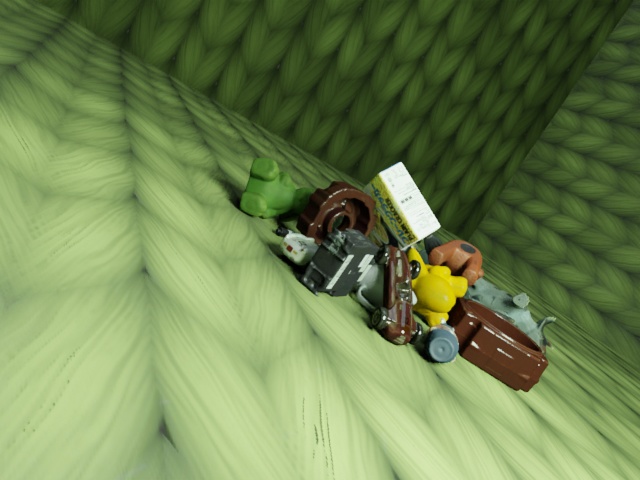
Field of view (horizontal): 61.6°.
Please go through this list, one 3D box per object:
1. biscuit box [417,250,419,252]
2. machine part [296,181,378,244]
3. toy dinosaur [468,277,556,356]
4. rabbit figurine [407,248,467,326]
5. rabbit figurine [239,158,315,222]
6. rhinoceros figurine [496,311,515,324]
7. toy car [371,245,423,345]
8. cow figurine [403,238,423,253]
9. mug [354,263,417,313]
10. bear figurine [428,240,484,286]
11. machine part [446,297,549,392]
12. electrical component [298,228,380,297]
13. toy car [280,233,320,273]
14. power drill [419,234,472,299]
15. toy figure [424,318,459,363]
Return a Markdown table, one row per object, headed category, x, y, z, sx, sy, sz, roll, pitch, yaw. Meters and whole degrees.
| category | x | y | z | sx | sy | sz | roll | pitch | yaw |
| --- | --- | --- | --- | --- | --- | --- | --- | --- | --- |
| biscuit box | 0.218 | 0.008 | 1.539 | 0.202 | 0.059 | 0.063 | 41 | 5 | -34 |
| machine part | 0.035 | -0.038 | 1.122 | 0.179 | 0.179 | 0.056 | 21 | 15 | -43 |
| toy dinosaur | 0.490 | 0.182 | 1.513 | 0.405 | 0.131 | 0.192 | 37 | 0 | 44 |
| rabbit figurine | 0.220 | 0.091 | 1.066 | 0.162 | 0.122 | 0.173 | 45 | 6 | 0 |
| rabbit figurine | -0.074 | -0.083 | 1.159 | 0.170 | 0.121 | 0.159 | 17 | -10 | 1 |
| rhinoceros figurine | 0.409 | 0.200 | 1.314 | 0.112 | 0.073 | 0.190 | 39 | 14 | 27 |
| toy car | 0.138 | 0.088 | 0.937 | 0.089 | 0.053 | 0.202 | 25 | 48 | -17 |
| cow figurine | 0.206 | 0.011 | 1.340 | 0.068 | 0.167 | 0.098 | 37 | 12 | 12 |
| mug | 0.122 | 0.100 | 1.004 | 0.107 | 0.080 | 0.109 | 42 | 38 | 12 |
| bear figurine | 0.289 | 0.097 | 1.235 | 0.120 | 0.195 | 0.132 | 35 | 35 | 17 |
| machine part | 0.361 | 0.210 | 1.125 | 0.201 | 0.087 | 0.201 | 32 | 10 | 1 |
| electrical component | 0.039 | 0.040 | 0.934 | 0.058 | 0.115 | 0.134 | 43 | 15 | 25 |
| toy car | 0.004 | 0.033 | 1.015 | 0.074 | 0.056 | 0.201 | 40 | 15 | 35 |
| power drill | 0.311 | 0.072 | 1.403 | 0.232 | 0.086 | 0.207 | 60 | -7 | -9 |
| toy figure | 0.216 | 0.178 | 0.955 | 0.058 | 0.064 | 0.154 | -4 | -1 | 14 |
